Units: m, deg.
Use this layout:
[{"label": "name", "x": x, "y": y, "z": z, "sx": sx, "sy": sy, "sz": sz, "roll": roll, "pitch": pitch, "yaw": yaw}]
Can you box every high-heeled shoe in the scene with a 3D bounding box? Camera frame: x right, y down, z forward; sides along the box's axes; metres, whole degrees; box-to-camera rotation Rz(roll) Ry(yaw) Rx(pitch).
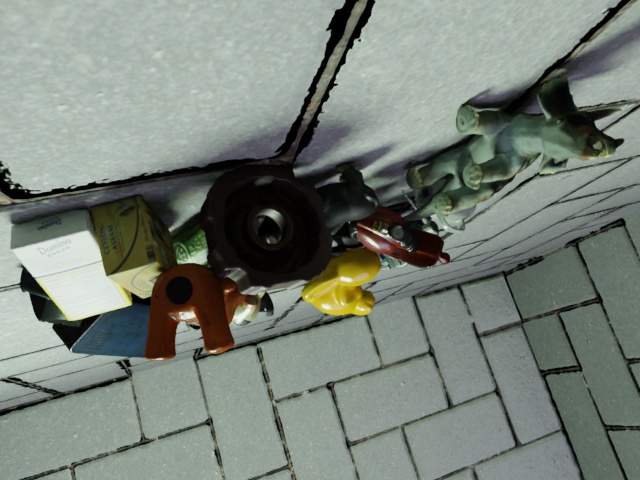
[{"label": "high-heeled shoe", "x": -0.002, "y": -0.003, "z": 0.983, "sx": 0.145, "sy": 0.086, "sz": 0.248, "roll": -30, "pitch": 153, "yaw": 14}]

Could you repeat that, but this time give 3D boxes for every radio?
[{"label": "radio", "x": -0.378, "y": 0.155, "z": 1.040, "sx": 0.131, "sy": 0.073, "sz": 0.229, "roll": -50, "pitch": 155, "yaw": 3}]

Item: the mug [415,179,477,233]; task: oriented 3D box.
[{"label": "mug", "x": 0.232, "y": -0.066, "z": 1.011, "sx": 0.107, "sy": 0.109, "sz": 0.081, "roll": 9, "pitch": 158, "yaw": -35}]

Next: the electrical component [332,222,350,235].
[{"label": "electrical component", "x": 0.024, "y": -0.040, "z": 0.883, "sx": 0.063, "sy": 0.021, "sz": 0.094, "roll": -49, "pitch": 132, "yaw": -2}]

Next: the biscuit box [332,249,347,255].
[{"label": "biscuit box", "x": 0.029, "y": 0.027, "z": 1.204, "sx": 0.059, "sy": 0.063, "sz": 0.202, "roll": -18, "pitch": 166, "yaw": 5}]

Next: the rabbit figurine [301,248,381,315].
[{"label": "rabbit figurine", "x": 0.041, "y": 0.061, "z": 0.993, "sx": 0.162, "sy": 0.122, "sz": 0.173, "roll": 7, "pitch": 154, "yaw": -23}]

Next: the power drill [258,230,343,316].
[{"label": "power drill", "x": -0.083, "y": 0.061, "z": 1.047, "sx": 0.232, "sy": 0.086, "sz": 0.207, "roll": 4, "pitch": 138, "yaw": -37}]

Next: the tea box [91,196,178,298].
[{"label": "tea box", "x": -0.246, "y": 0.015, "z": 0.741, "sx": 0.068, "sy": 0.098, "sz": 0.169, "roll": -16, "pitch": 165, "yaw": -8}]

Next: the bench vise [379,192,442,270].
[{"label": "bench vise", "x": 0.178, "y": -0.013, "z": 1.135, "sx": 0.240, "sy": 0.129, "sz": 0.223, "roll": -33, "pitch": 172, "yaw": -47}]

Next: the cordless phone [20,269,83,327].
[{"label": "cordless phone", "x": -0.351, "y": 0.054, "z": 0.849, "sx": 0.184, "sy": 0.089, "sz": 0.146, "roll": -29, "pitch": 164, "yaw": 0}]

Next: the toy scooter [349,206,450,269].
[{"label": "toy scooter", "x": 0.141, "y": 0.002, "z": 0.898, "sx": 0.135, "sy": 0.075, "sz": 0.183, "roll": 23, "pitch": 178, "yaw": 40}]

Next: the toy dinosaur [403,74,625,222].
[{"label": "toy dinosaur", "x": 0.261, "y": -0.119, "z": 0.818, "sx": 0.192, "sy": 0.131, "sz": 0.405, "roll": -12, "pitch": 172, "yaw": -17}]

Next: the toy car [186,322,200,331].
[{"label": "toy car", "x": -0.194, "y": 0.145, "z": 1.133, "sx": 0.089, "sy": 0.053, "sz": 0.202, "roll": -23, "pitch": 180, "yaw": 35}]

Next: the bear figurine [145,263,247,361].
[{"label": "bear figurine", "x": -0.156, "y": 0.093, "z": 0.753, "sx": 0.120, "sy": 0.132, "sz": 0.195, "roll": -9, "pitch": 169, "yaw": 8}]

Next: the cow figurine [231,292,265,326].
[{"label": "cow figurine", "x": -0.200, "y": 0.092, "z": 0.961, "sx": 0.085, "sy": 0.195, "sz": 0.127, "roll": -65, "pitch": 178, "yaw": -51}]

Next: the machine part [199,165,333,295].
[{"label": "machine part", "x": -0.070, "y": -0.013, "z": 0.701, "sx": 0.179, "sy": 0.179, "sz": 0.056, "roll": -9, "pitch": 167, "yaw": -31}]

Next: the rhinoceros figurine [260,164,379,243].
[{"label": "rhinoceros figurine", "x": -0.007, "y": -0.036, "z": 0.807, "sx": 0.190, "sy": 0.112, "sz": 0.073, "roll": -25, "pitch": 169, "yaw": 0}]
